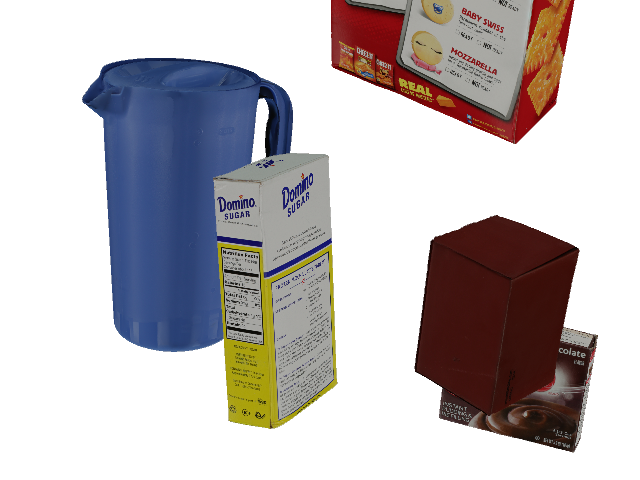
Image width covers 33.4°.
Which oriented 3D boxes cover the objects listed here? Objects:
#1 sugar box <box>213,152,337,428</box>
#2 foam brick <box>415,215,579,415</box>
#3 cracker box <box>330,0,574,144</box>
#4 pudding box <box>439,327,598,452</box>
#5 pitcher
[{"bbox_3d":[-0.030,0.033,0.745,0.048,0.176,0.093,4,16,29],"label":"sugar box"},{"bbox_3d":[0.085,0.035,0.521,0.052,0.078,0.051,-18,35,-38],"label":"foam brick"},{"bbox_3d":[0.090,-0.192,0.725,0.164,0.214,0.072,28,51,27],"label":"cracker box"},{"bbox_3d":[0.155,0.107,0.841,0.114,0.090,0.039,11,21,18],"label":"pudding box"},{"bbox_3d":[-0.115,-0.033,0.930,0.149,0.243,0.145,8,21,11],"label":"pitcher"}]
